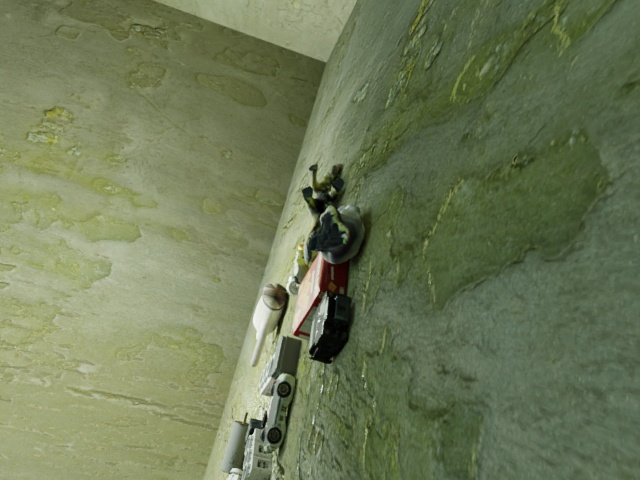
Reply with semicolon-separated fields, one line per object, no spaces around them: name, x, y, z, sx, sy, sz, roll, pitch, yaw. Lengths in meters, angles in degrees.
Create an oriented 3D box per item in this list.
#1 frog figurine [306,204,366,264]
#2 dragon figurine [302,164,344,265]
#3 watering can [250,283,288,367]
frog figurine;0.059;-0.016;1.185;0.160;0.123;0.136;-4;-74;-61
dragon figurine;0.005;-0.082;1.633;0.238;0.122;0.417;84;-160;-67
watering can;-0.206;0.312;2.012;0.355;0.104;0.220;-87;17;-61
